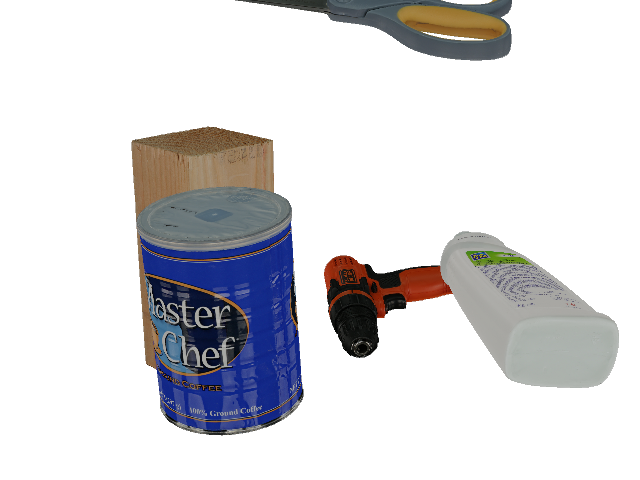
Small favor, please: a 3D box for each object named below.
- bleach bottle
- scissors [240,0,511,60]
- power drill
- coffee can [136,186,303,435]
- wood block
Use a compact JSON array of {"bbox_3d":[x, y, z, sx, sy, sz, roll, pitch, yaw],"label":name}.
[{"bbox_3d":[0.178,0.048,0.990,0.102,0.068,0.251,3,20,-11],"label":"bleach bottle"},{"bbox_3d":[0.031,-0.152,0.668,0.202,0.016,0.096,20,44,25],"label":"scissors"},{"bbox_3d":[0.101,0.067,1.188,0.187,0.057,0.184,-3,28,-5],"label":"power drill"},{"bbox_3d":[-0.066,0.046,0.728,0.103,0.140,0.103,-3,22,1],"label":"coffee can"},{"bbox_3d":[-0.099,0.013,0.931,0.090,0.206,0.091,-16,24,-41],"label":"wood block"}]
